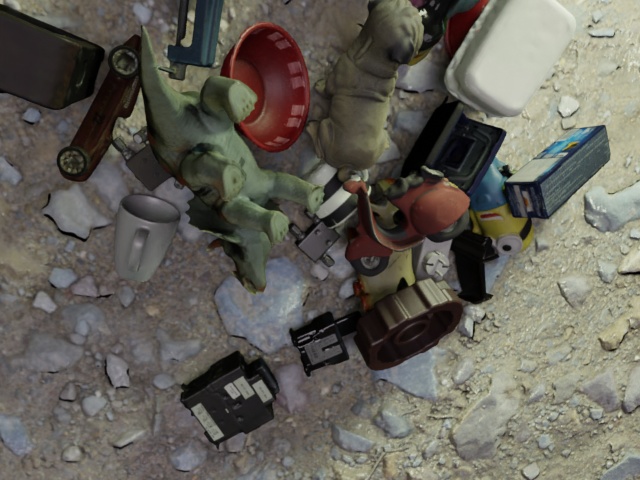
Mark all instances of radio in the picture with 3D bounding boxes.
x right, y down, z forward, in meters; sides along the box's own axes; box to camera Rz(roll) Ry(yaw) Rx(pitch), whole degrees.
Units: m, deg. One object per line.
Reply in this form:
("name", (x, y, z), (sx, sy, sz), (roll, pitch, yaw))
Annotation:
("radio", (-0.319, -0.205, 0.584), (0.131, 0.230, 0.073), (19, 104, -19))

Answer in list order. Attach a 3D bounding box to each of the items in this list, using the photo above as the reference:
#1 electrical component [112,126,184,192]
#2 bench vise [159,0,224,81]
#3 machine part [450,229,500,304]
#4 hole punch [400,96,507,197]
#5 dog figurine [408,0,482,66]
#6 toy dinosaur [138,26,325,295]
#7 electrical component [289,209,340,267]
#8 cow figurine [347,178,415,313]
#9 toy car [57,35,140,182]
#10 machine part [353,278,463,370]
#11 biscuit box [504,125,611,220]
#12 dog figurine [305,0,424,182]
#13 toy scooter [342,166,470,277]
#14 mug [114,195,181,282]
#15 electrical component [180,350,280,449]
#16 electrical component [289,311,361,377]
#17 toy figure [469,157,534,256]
("electrical component", (-0.221, -0.109, 0.728), (0.078, 0.045, 0.102), (-33, 110, -2))
("bench vise", (-0.133, -0.306, 0.629), (0.224, 0.129, 0.240), (14, 103, 10))
("machine part", (0.246, 0.043, 0.860), (0.039, 0.084, 0.138), (-32, 127, -29))
("hole punch", (0.189, -0.130, 0.770), (0.092, 0.116, 0.142), (25, 97, -12))
("dog figurine", (0.161, -0.344, 0.717), (0.108, 0.192, 0.219), (29, 133, -21))
("toy dinosaur", (-0.129, -0.090, 0.634), (0.131, 0.192, 0.404), (-61, 144, -25))
("electrical component", (-0.002, -0.002, 0.818), (0.063, 0.021, 0.094), (-45, 109, 2))
("cow figurine", (0.108, 0.003, 0.809), (0.127, 0.086, 0.194), (-10, 111, -11))
("toy car", (-0.269, -0.163, 0.680), (0.053, 0.089, 0.202), (30, 97, -18))
("machine part", (0.134, 0.129, 0.823), (0.179, 0.056, 0.179), (-20, 147, -14))
("biscuit box", (0.359, -0.104, 0.801), (0.203, 0.059, 0.062), (-34, 112, -29))
("dog figurine", (0.061, -0.179, 0.668), (0.121, 0.190, 0.172), (-3, 77, -17))
("toy scooter", (0.102, -0.041, 0.712), (0.184, 0.075, 0.135), (-28, 114, 5))
("mug", (-0.242, 0.008, 0.731), (0.081, 0.110, 0.107), (12, 116, -20))
("electrical component", (-0.134, 0.245, 0.844), (0.134, 0.058, 0.114), (-28, 111, -4))
("electrical component", (0.018, 0.157, 0.855), (0.119, 0.048, 0.074), (-19, 110, -4))
("toy figure", (0.275, -0.058, 0.829), (0.089, 0.082, 0.180), (-29, 105, -16))
